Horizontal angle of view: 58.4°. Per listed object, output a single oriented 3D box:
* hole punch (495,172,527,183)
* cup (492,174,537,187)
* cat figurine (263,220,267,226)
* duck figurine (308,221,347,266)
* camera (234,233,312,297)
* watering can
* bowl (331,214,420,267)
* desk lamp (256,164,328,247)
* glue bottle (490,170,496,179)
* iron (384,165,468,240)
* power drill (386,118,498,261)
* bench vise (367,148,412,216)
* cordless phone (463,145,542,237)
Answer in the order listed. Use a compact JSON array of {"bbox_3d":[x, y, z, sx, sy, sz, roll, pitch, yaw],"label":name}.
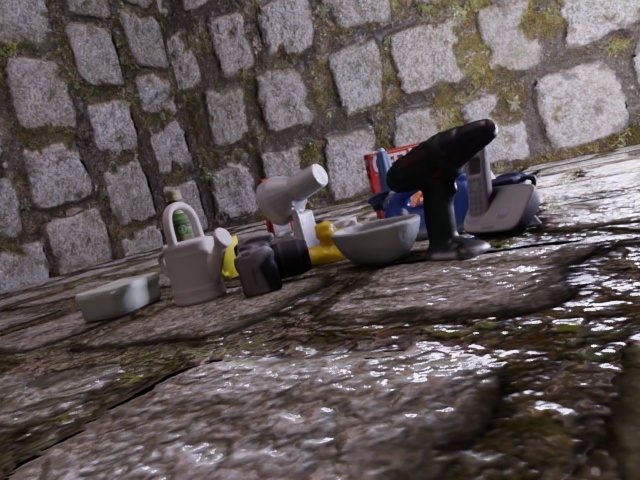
[{"bbox_3d":[0.423,-0.104,1.327,0.101,0.091,0.108,-17,7,-33],"label":"hole punch"},{"bbox_3d":[0.396,-0.085,1.190,0.117,0.095,0.092,-9,7,33],"label":"cup"},{"bbox_3d":[-0.111,-0.046,1.821,0.127,0.118,0.067,-13,6,3],"label":"cat figurine"},{"bbox_3d":[0.011,0.004,1.223,0.104,0.086,0.077,-13,6,0],"label":"duck figurine"},{"bbox_3d":[-0.088,0.035,1.076,0.137,0.101,0.143,-13,6,-4],"label":"camera"},{"bbox_3d":[-0.243,0.020,1.099,0.172,0.194,0.101,-12,6,8],"label":"watering can"},{"bbox_3d":[0.108,0.006,1.051,0.167,0.075,0.167,-13,6,2],"label":"bowl"},{"bbox_3d":[-0.037,-0.066,1.369,0.202,0.213,0.118,-9,7,35],"label":"desk lamp"},{"bbox_3d":[0.361,-0.126,1.265,0.078,0.173,0.037,-10,7,30],"label":"glue bottle"},{"bbox_3d":[0.232,-0.078,1.254,0.257,0.141,0.119,-10,7,28],"label":"iron"},{"bbox_3d":[0.211,-0.076,0.942,0.076,0.208,0.228,-18,8,-37],"label":"power drill"},{"bbox_3d":[0.186,-0.127,1.434,0.121,0.220,0.207,-14,6,-12],"label":"bench vise"},{"bbox_3d":[0.323,-0.101,1.056,0.094,0.185,0.147,-17,7,-31],"label":"cordless phone"}]
